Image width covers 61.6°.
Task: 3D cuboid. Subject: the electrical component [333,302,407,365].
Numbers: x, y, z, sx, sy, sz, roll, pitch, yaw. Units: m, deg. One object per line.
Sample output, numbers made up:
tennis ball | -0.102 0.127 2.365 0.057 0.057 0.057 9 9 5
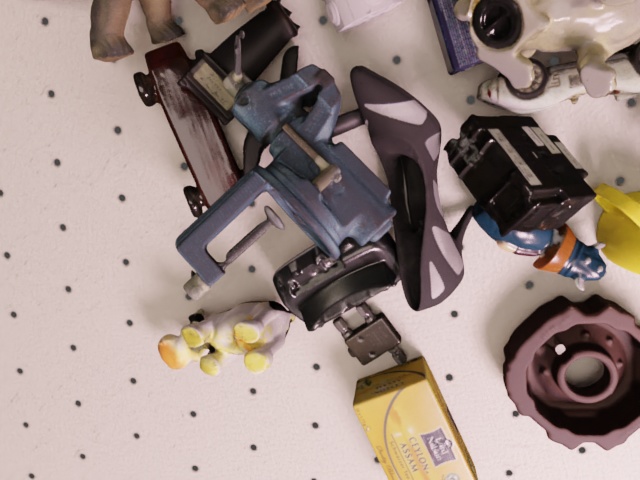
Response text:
electrical component | 0.063 0.122 0.658 0.063 0.021 0.094 -37 96 14

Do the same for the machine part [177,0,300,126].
machine part | -0.081 -0.195 0.578 0.084 0.039 0.139 41 90 -8

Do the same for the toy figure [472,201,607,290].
toy figure | 0.242 -0.003 0.589 0.154 0.058 0.064 32 110 -5

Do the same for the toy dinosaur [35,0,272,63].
toy dinosaur | -0.205 -0.292 0.541 0.472 0.105 0.198 -5 115 25

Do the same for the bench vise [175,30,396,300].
bench vise | -0.054 -0.048 0.521 0.240 0.129 0.223 -44 98 -4

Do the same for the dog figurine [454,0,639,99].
dog figurine | 0.240 -0.227 0.489 0.172 0.190 0.121 34 145 23

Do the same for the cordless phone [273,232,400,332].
cordless phone | -0.002 -0.002 0.622 0.147 0.088 0.184 -31 85 14

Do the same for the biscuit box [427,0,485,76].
biscuit box | 0.133 -0.275 0.541 0.063 0.059 0.202 -17 100 11

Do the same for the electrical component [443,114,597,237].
electrical component | 0.205 -0.066 0.538 0.058 0.134 0.115 -51 55 44

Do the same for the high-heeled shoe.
high-heeled shoe | 0.078 -0.046 0.561 0.248 0.086 0.145 46 70 -20

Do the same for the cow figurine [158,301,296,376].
cow figurine | -0.116 0.112 0.654 0.167 0.098 0.068 -10 108 29

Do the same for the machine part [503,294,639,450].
machine part | 0.301 0.149 0.615 0.179 0.056 0.179 2 103 9

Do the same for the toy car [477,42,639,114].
toy car | 0.262 -0.161 0.541 0.202 0.073 0.056 -8 100 9

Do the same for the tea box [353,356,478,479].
tea box | 0.118 0.241 0.654 0.098 0.068 0.169 -25 97 13

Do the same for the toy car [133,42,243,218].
toy car | -0.138 -0.122 0.616 0.089 0.053 0.202 -24 98 -4
